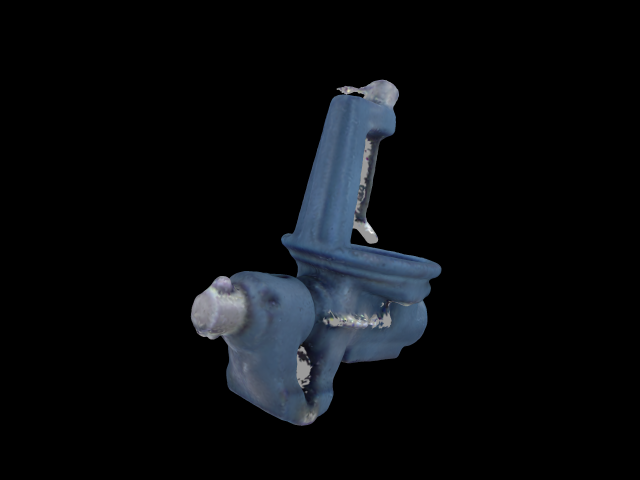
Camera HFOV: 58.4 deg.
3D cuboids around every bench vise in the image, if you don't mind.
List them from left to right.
[{"bbox_3d":[0.014,0.003,0.395,0.121,0.220,0.208,7,16,25],"label":"bench vise"}]
